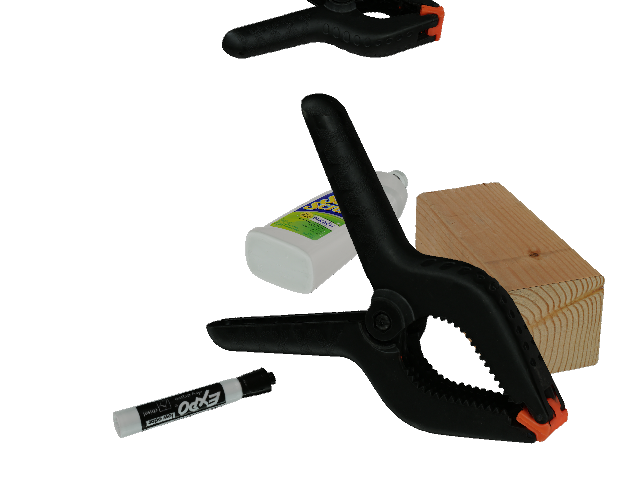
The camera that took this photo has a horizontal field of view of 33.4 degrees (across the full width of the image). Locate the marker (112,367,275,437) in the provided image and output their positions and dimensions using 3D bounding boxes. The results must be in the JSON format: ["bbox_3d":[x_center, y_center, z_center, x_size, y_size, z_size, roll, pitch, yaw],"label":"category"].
[{"bbox_3d":[-0.089,0.115,0.768,0.121,0.020,0.020,-14,6,-23],"label":"marker"}]

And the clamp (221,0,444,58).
[{"bbox_3d":[0.010,-0.190,0.842,0.171,0.120,0.039,2,-28,-4],"label":"clamp"}]

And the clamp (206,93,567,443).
[{"bbox_3d":[0.040,0.029,0.563,0.210,0.165,0.036,28,24,25],"label":"clamp"}]

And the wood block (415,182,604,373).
[{"bbox_3d":[0.163,0.030,0.966,0.090,0.090,0.206,-9,27,-13],"label":"wood block"}]

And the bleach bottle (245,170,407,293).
[{"bbox_3d":[0.023,-0.027,1.304,0.103,0.068,0.250,20,37,29],"label":"bleach bottle"}]
